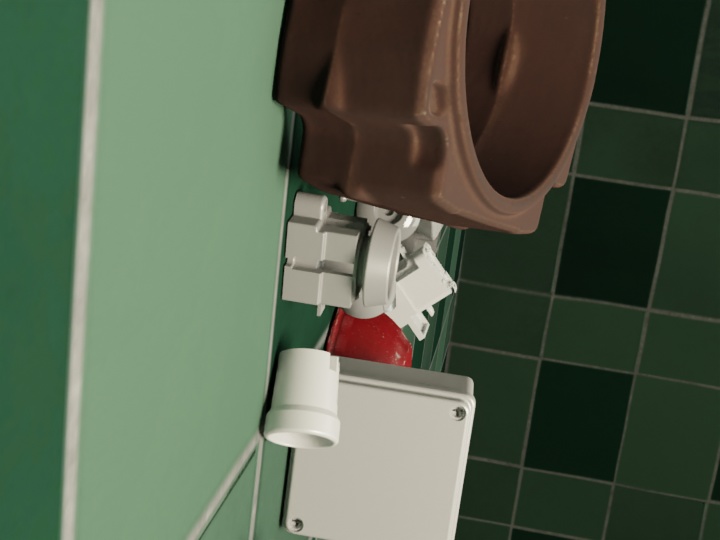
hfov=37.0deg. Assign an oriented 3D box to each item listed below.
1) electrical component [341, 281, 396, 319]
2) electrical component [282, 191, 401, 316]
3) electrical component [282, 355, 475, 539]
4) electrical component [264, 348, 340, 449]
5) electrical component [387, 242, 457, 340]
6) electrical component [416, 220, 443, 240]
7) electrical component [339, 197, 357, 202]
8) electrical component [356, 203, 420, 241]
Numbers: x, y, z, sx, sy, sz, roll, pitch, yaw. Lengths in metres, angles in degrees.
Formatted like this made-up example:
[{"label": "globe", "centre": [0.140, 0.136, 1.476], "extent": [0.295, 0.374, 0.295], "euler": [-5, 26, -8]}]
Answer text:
[{"label": "electrical component", "centre": [0.000, 0.000, 0.696], "extent": [0.081, 0.043, 0.043], "euler": [76, 25, -71]}, {"label": "electrical component", "centre": [-0.009, -0.006, 0.575], "extent": [0.048, 0.055, 0.066], "euler": [-63, 161, -67]}, {"label": "electrical component", "centre": [0.013, 0.117, 0.685], "extent": [0.056, 0.109, 0.108], "euler": [-58, 156, -77]}, {"label": "electrical component", "centre": [-0.030, 0.069, 0.579], "extent": [0.040, 0.040, 0.046], "euler": [81, 13, -67]}, {"label": "electrical component", "centre": [0.043, 0.014, 0.906], "extent": [0.081, 0.064, 0.042], "euler": [56, 16, -6]}, {"label": "electrical component", "centre": [0.064, -0.089, 0.891], "extent": [0.108, 0.056, 0.108], "euler": [-60, 172, -5]}, {"label": "electrical component", "centre": [-0.001, -0.070, 0.602], "extent": [0.079, 0.043, 0.077], "euler": [-72, 169, -47]}, {"label": "electrical component", "centre": [0.021, -0.043, 0.809], "extent": [0.062, 0.048, 0.048], "euler": [63, 36, -89]}]
